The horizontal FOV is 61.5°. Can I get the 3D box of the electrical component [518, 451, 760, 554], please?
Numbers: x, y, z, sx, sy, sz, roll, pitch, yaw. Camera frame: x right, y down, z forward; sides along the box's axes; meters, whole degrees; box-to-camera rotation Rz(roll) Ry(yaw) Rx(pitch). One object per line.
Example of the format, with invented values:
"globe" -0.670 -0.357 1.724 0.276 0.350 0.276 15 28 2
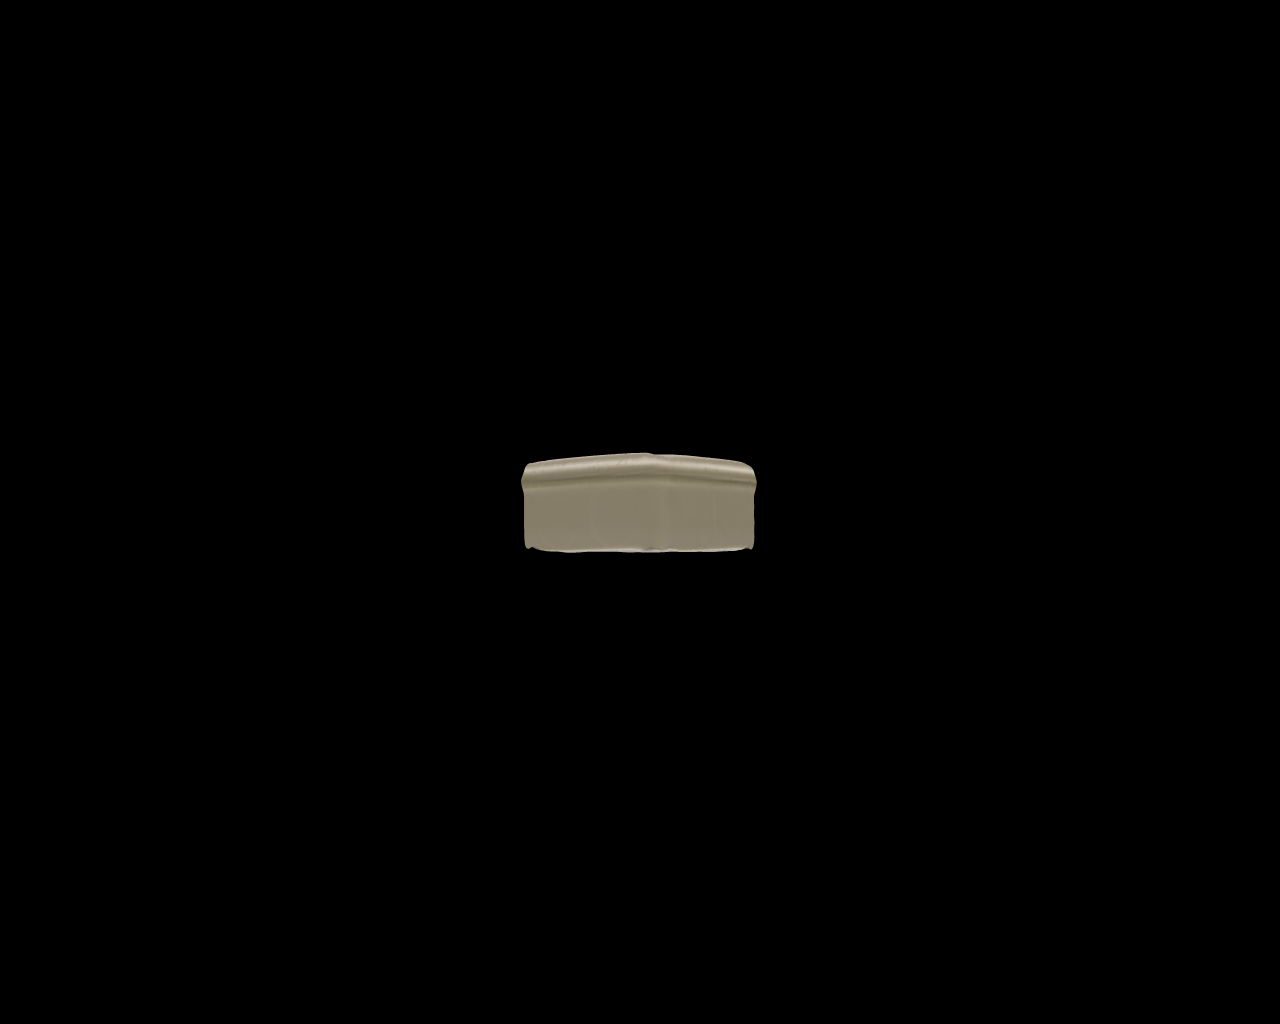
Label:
"electrical component" 0.001 -0.003 0.650 0.109 0.056 0.109 -2 -3 36
